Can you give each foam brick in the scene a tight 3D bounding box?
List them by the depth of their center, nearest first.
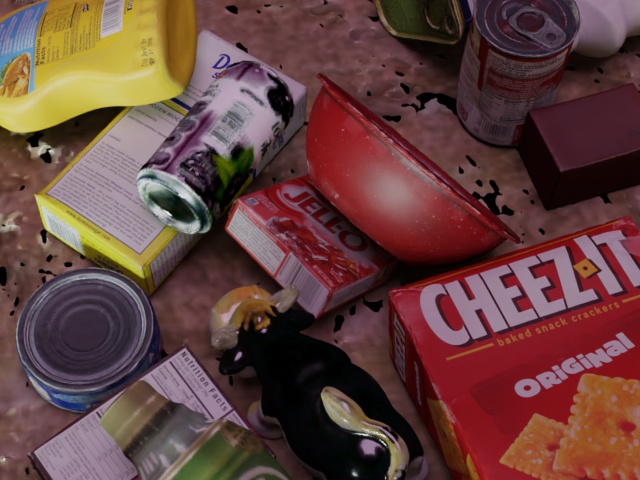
[{"bbox_3d":[0.180,-0.062,0.714,0.078,0.051,0.053,-15,63,-8],"label":"foam brick"}]

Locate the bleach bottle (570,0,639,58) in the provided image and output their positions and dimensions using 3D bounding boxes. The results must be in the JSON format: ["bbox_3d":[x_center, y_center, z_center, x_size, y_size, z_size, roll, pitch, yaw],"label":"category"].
[{"bbox_3d":[0.255,-0.198,0.777,0.250,0.068,0.103,-36,64,-21],"label":"bleach bottle"}]

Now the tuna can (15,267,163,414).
[{"bbox_3d":[-0.141,0.060,0.652,0.086,0.034,0.086,0,60,0],"label":"tuna can"}]

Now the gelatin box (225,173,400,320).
[{"bbox_3d":[-0.005,0.001,0.671,0.089,0.030,0.073,44,39,20],"label":"gelatin box"}]

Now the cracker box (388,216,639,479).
[{"bbox_3d":[0.150,0.096,0.585,0.164,0.072,0.214,-17,47,-10],"label":"cracker box"}]

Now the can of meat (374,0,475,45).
[{"bbox_3d":[0.098,-0.185,0.761,0.083,0.057,0.102,-30,27,-19],"label":"can of meat"}]

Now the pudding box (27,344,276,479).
[{"bbox_3d":[-0.095,0.128,0.611,0.113,0.039,0.090,-33,67,-20],"label":"pudding box"}]

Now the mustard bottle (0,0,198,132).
[{"bbox_3d":[-0.179,-0.121,0.721,0.192,0.058,0.096,-11,59,18],"label":"mustard bottle"}]

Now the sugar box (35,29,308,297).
[{"bbox_3d":[-0.095,-0.055,0.713,0.093,0.048,0.176,32,61,16],"label":"sugar box"}]

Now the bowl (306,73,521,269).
[{"bbox_3d":[0.045,-0.032,0.659,0.162,0.162,0.055,44,99,21],"label":"bowl"}]

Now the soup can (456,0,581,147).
[{"bbox_3d":[0.130,-0.117,0.715,0.068,0.102,0.068,0,60,0],"label":"soup can"}]
